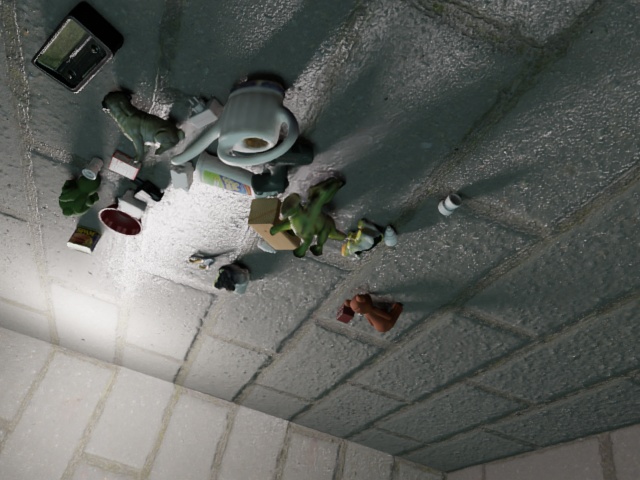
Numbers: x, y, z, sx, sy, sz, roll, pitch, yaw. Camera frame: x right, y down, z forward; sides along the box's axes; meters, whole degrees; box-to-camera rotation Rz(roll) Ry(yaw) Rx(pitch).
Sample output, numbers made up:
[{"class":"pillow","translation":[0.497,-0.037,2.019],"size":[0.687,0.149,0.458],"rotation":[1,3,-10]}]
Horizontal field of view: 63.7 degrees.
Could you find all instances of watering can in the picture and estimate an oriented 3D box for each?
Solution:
[{"class":"watering can","translation":[-0.209,-0.284,1.278],"size":[0.347,0.228,0.102],"rotation":[0,158,21]}]

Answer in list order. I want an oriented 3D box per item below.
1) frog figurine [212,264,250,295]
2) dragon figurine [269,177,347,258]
[{"class":"frog figurine","translation":[-0.331,0.154,2.029],"size":[0.136,0.124,0.159],"rotation":[-19,169,26]},{"class":"dragon figurine","translation":[0.005,-0.077,1.522],"size":[0.124,0.412,0.238],"rotation":[48,120,24]}]
